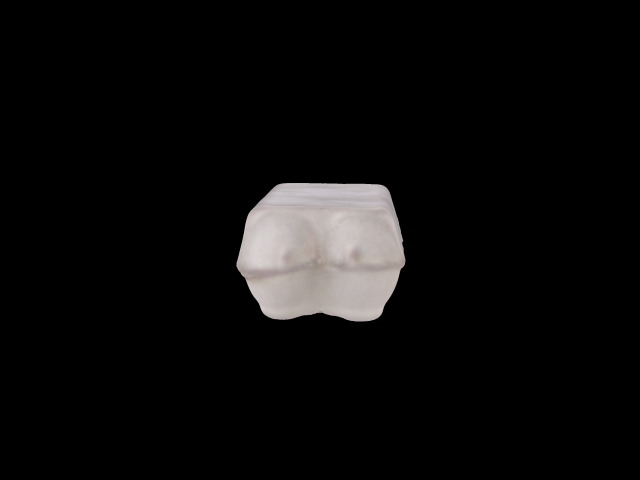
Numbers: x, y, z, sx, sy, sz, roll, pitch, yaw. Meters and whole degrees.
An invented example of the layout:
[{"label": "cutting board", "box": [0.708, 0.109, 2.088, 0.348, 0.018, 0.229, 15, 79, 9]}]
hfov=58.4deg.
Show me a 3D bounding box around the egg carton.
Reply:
[{"label": "egg carton", "box": [0.004, 0.001, 0.400, 0.107, 0.069, 0.150, 1, 15, 4]}]
